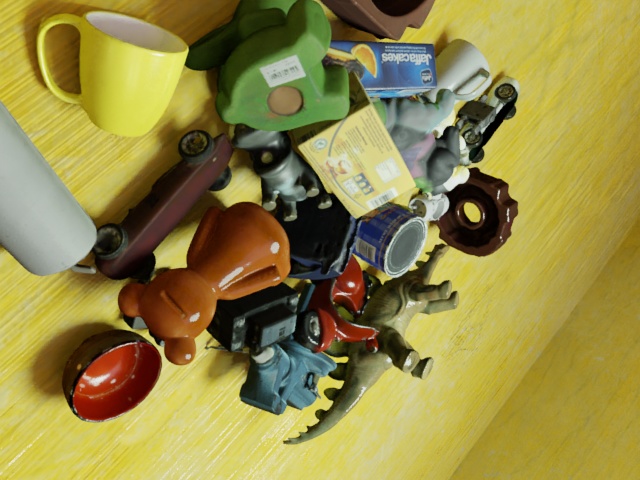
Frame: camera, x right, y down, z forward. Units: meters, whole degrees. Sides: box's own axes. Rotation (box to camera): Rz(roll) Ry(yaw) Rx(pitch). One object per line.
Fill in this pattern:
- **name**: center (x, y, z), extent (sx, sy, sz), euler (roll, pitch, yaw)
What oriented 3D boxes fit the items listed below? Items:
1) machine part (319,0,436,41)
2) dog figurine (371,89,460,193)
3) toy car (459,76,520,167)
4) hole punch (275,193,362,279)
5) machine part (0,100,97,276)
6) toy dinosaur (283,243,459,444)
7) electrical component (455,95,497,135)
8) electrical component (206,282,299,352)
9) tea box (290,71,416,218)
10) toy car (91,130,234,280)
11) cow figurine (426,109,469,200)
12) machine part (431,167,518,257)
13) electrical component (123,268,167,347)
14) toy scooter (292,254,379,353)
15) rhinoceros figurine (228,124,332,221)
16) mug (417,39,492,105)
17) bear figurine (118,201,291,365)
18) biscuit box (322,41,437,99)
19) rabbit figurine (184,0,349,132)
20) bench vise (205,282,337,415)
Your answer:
- **machine part**: center (0.076, -0.361, 0.637), extent (0.201, 0.087, 0.201), euler (12, 104, -54)
- **dog figurine**: center (0.099, -0.144, 0.801), extent (0.219, 0.109, 0.191), euler (-23, 112, -33)
- **toy car**: center (0.331, -0.232, 1.067), extent (0.201, 0.056, 0.073), euler (-52, 150, -6)
- **hole punch**: center (-0.002, -0.002, 0.768), extent (0.092, 0.116, 0.142), euler (68, 37, -53)
- **machine part**: center (-0.269, -0.047, 0.462), extent (0.079, 0.079, 0.242), euler (-43, 143, -21)
- **toy dinosaur**: center (0.106, 0.180, 0.969), extent (0.471, 0.199, 0.104), euler (-55, 137, -23)
- **electrical component**: center (0.300, -0.238, 1.016), extent (0.094, 0.063, 0.021), euler (-47, 143, -18)
- **electrical component**: center (-0.097, 0.091, 0.723), extent (0.115, 0.134, 0.058), euler (-21, 130, -42)
- **tea box**: center (0.042, -0.110, 0.664), extent (0.098, 0.068, 0.169), euler (-28, 142, 10)
- **toy car**: center (-0.174, -0.041, 0.601), extent (0.202, 0.053, 0.089), euler (-52, 160, -10)
- **cow figurine**: center (0.204, -0.156, 0.955), extent (0.098, 0.068, 0.167), euler (-35, 129, -17)
- **machine part**: center (0.306, -0.056, 1.071), extent (0.056, 0.180, 0.179), euler (-24, 133, -41)
- **electrical component**: center (-0.197, 0.082, 0.671), extent (0.078, 0.045, 0.102), euler (7, 110, -54)
- **toy scooter**: center (0.038, 0.099, 0.808), extent (0.075, 0.135, 0.184), euler (-43, -156, 49)
- **rhinoceros figurine**: center (-0.046, -0.094, 0.671), extent (0.073, 0.112, 0.190), euler (-18, 160, 12)
- **mug**: center (0.218, -0.255, 0.876), extent (0.107, 0.110, 0.080), euler (-43, 144, 1)
- **bear figurine**: center (-0.126, 0.048, 0.628), extent (0.196, 0.120, 0.132), euler (-48, 177, -20)
- **biscuit box**: center (0.055, -0.215, 0.685), extent (0.203, 0.059, 0.062), euler (-10, 98, -30)
- **rabbit figurine**: center (-0.054, -0.196, 0.565), extent (0.159, 0.170, 0.121), euler (-22, 143, 20)
- **bench vise**: center (-0.041, 0.163, 0.867), extent (0.223, 0.129, 0.240), euler (49, 55, -44)
